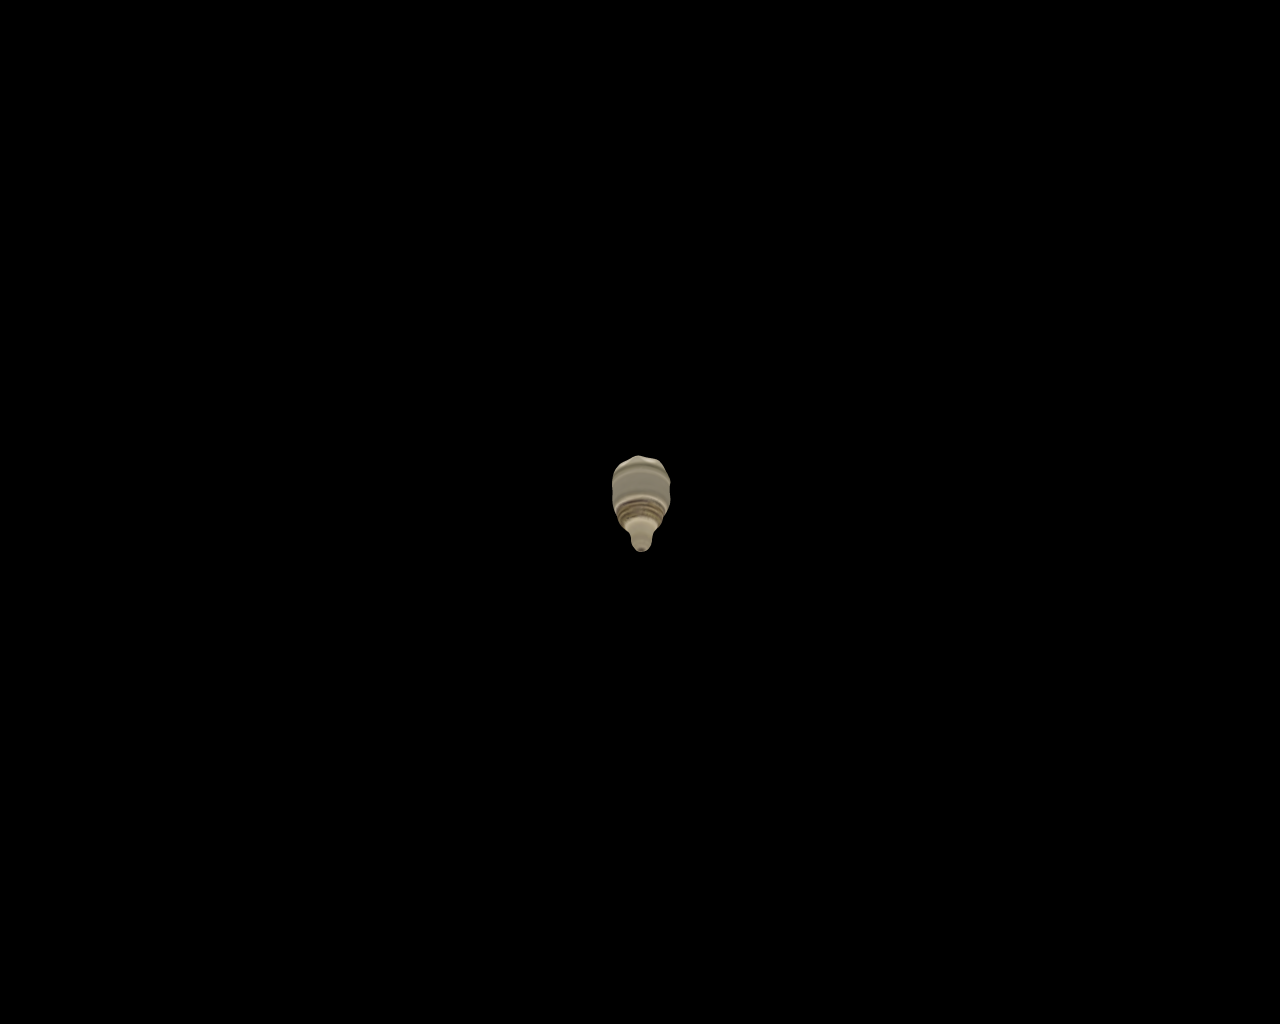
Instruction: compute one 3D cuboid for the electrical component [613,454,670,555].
[{"bbox_3d":[0.001,-0.003,0.650,0.035,0.061,0.035,0,-34,0],"label":"electrical component"}]
